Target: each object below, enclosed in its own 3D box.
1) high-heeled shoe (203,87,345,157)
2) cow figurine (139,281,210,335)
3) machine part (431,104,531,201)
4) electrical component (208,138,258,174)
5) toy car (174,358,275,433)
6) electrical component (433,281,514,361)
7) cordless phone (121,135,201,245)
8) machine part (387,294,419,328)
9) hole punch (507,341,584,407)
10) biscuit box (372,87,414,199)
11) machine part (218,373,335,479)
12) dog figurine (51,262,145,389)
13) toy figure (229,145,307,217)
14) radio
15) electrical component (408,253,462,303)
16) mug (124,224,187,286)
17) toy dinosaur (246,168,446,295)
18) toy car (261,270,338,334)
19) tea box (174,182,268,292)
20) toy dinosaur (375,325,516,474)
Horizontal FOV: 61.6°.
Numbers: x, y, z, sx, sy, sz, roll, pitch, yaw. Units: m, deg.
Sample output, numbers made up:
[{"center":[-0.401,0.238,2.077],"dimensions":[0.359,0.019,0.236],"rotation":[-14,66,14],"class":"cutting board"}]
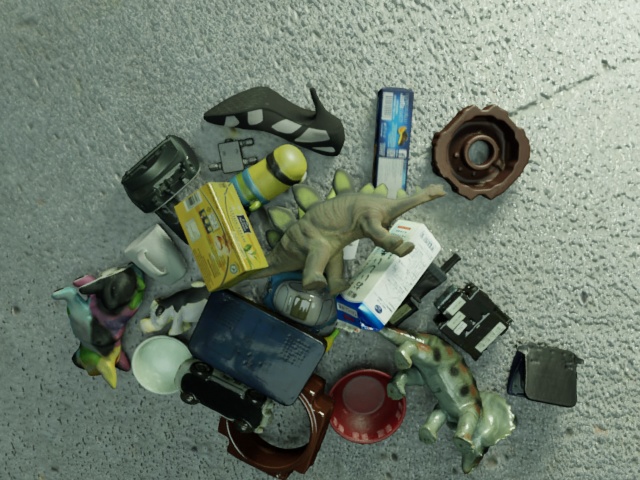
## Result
[{"center":[-0.081,-0.204,0.996],"dimensions":[0.249,0.086,0.145],"rotation":[-5,133,18],"class":"high-heeled shoe"},{"center":[-0.270,0.132,1.043],"dimensions":[0.167,0.068,0.098],"rotation":[-5,96,-3],"class":"cow figurine"},{"center":[0.295,-0.162,1.001],"dimensions":[0.179,0.056,0.179],"rotation":[0,101,-2],"class":"machine part"},{"center":[-0.167,-0.159,1.011],"dimensions":[0.094,0.021,0.063],"rotation":[-10,101,2],"class":"electrical component"},{"center":[-0.178,0.288,0.999],"dimensions":[0.202,0.056,0.073],"rotation":[24,100,10],"class":"toy car"},{"center":[0.294,0.152,1.061],"dimensions":[0.134,0.058,0.115],"rotation":[43,96,-8],"class":"electrical component"},{"center":[-0.263,-0.087,1.006],"dimensions":[0.146,0.089,0.184],"rotation":[-39,111,5],"class":"cordless phone"},{"center":[0.126,0.112,1.062],"dimensions":[0.139,0.039,0.084],"rotation":[43,105,-11],"class":"machine part"},{"center":[0.446,0.272,1.082],"dimensions":[0.142,0.092,0.116],"rotation":[12,72,0],"class":"hole punch"},{"center":[0.132,-0.176,0.992],"dimensions":[0.059,0.063,0.202],"rotation":[3,101,-1],"class":"biscuit box"},{"center":[-0.086,0.345,1.051],"dimensions":[0.202,0.087,0.200],"rotation":[21,101,15],"class":"machine part"},{"center":[-0.399,0.168,1.030],"dimensions":[0.192,0.108,0.219],"rotation":[-16,105,5],"class":"dog figurine"},{"center":[-0.105,-0.105,0.987],"dimensions":[0.180,0.089,0.082],"rotation":[-29,98,6],"class":"toy figure"},{"center":[-0.113,0.191,0.970],"dimensions":[0.230,0.073,0.131],"rotation":[26,85,8],"class":"radio"},{"center":[0.213,0.060,1.033],"dimensions":[0.047,0.075,0.119],"rotation":[43,101,-9],"class":"electrical component"},{"center":[-0.301,0.037,1.010],"dimensions":[0.081,0.110,0.107],"rotation":[-40,112,2],"class":"mug"},{"center":[-0.002,-0.003,0.961],"dimensions":[0.472,0.105,0.199],"rotation":[-26,63,11],"class":"toy dinosaur"},{"center":[-0.030,0.114,1.027],"dimensions":[0.162,0.103,0.109],"rotation":[19,99,-6],"class":"toy car"},{"center":[-0.174,-0.006,0.941],"dimensions":[0.098,0.068,0.169],"rotation":[-28,81,28],"class":"tea box"},{"center":[0.238,0.272,1.051],"dimensions":[0.131,0.192,0.404],"rotation":[-33,86,43],"class":"toy dinosaur"}]
